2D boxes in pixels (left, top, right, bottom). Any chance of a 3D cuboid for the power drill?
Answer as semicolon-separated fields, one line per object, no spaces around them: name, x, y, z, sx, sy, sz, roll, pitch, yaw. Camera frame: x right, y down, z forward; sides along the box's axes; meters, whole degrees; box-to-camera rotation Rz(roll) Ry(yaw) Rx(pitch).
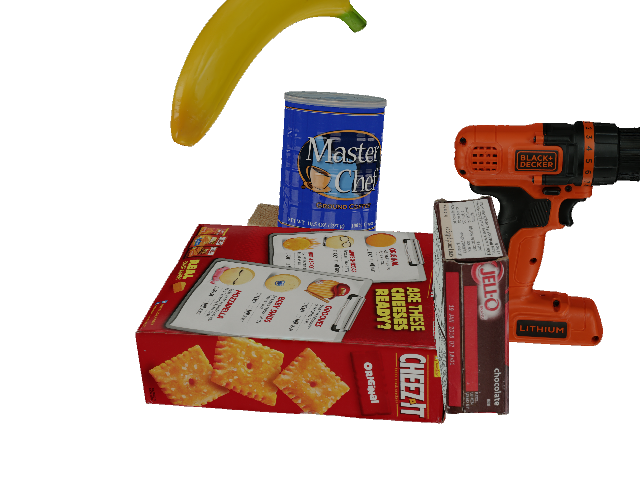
power drill;0.203;-0.008;0.890;0.184;0.188;0.057;2;18;11

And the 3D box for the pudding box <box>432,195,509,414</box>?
pudding box;0.084;0.033;0.601;0.039;0.090;0.113;-2;19;3

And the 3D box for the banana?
banana;-0.035;-0.134;0.694;0.037;0.069;0.197;-9;24;49

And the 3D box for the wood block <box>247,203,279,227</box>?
wood block;-0.058;0.064;1.474;0.090;0.206;0.090;8;21;5

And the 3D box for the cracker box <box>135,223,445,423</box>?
cracker box;-0.008;0.057;0.790;0.214;0.072;0.164;3;29;10

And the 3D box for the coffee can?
coffee can;0.011;-0.076;1.081;0.103;0.140;0.103;4;12;-1
